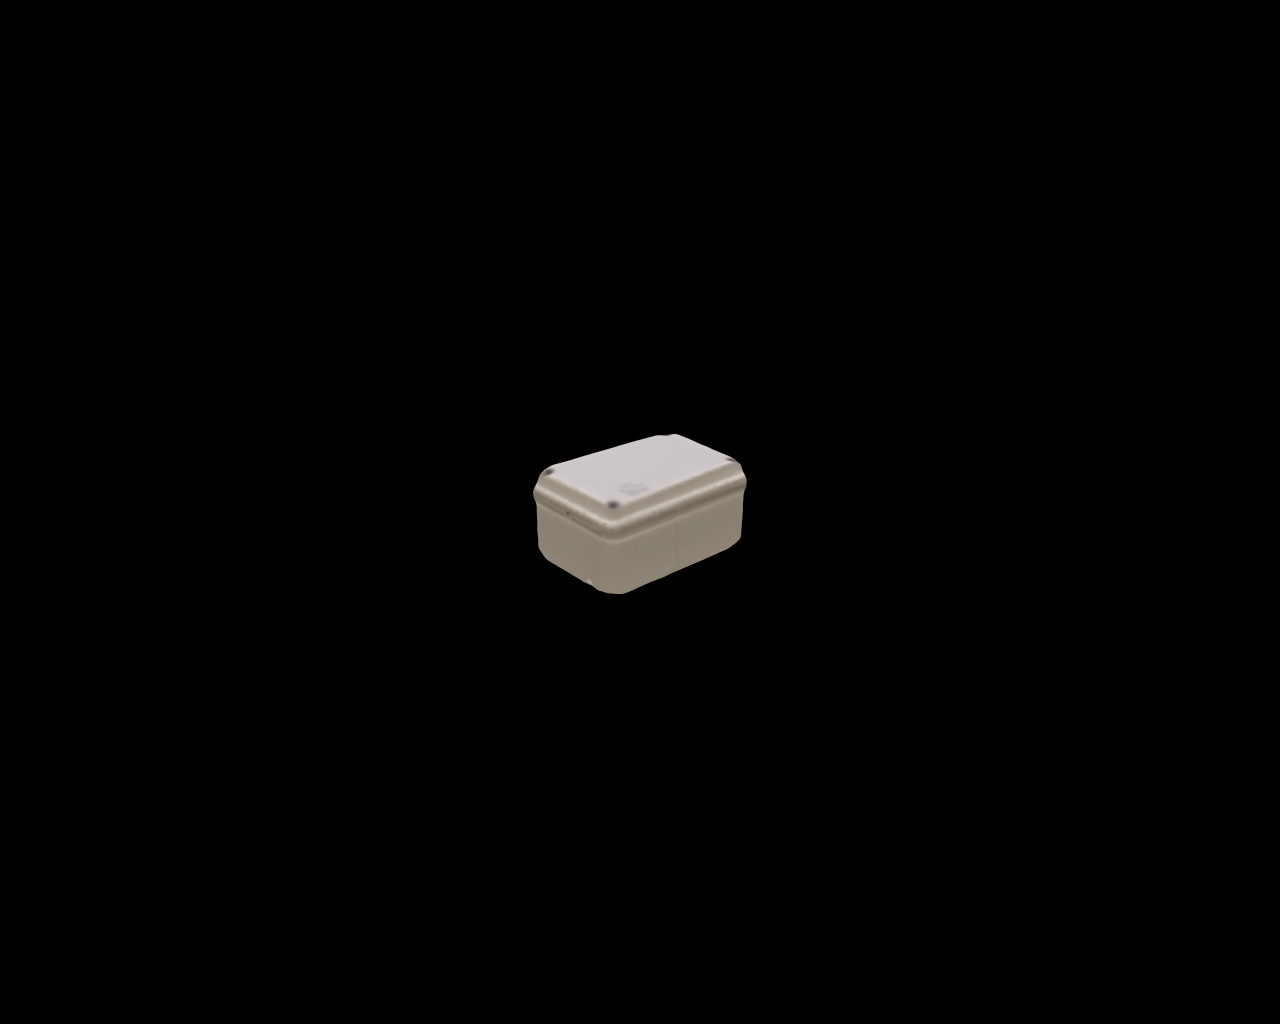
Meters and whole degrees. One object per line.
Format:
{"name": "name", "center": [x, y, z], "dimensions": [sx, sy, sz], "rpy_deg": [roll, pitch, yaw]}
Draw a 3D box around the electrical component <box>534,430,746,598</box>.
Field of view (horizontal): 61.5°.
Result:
{"name": "electrical component", "center": [0.001, -0.003, 0.650], "dimensions": [0.113, 0.057, 0.078], "rpy_deg": [-20, 32, -36]}
